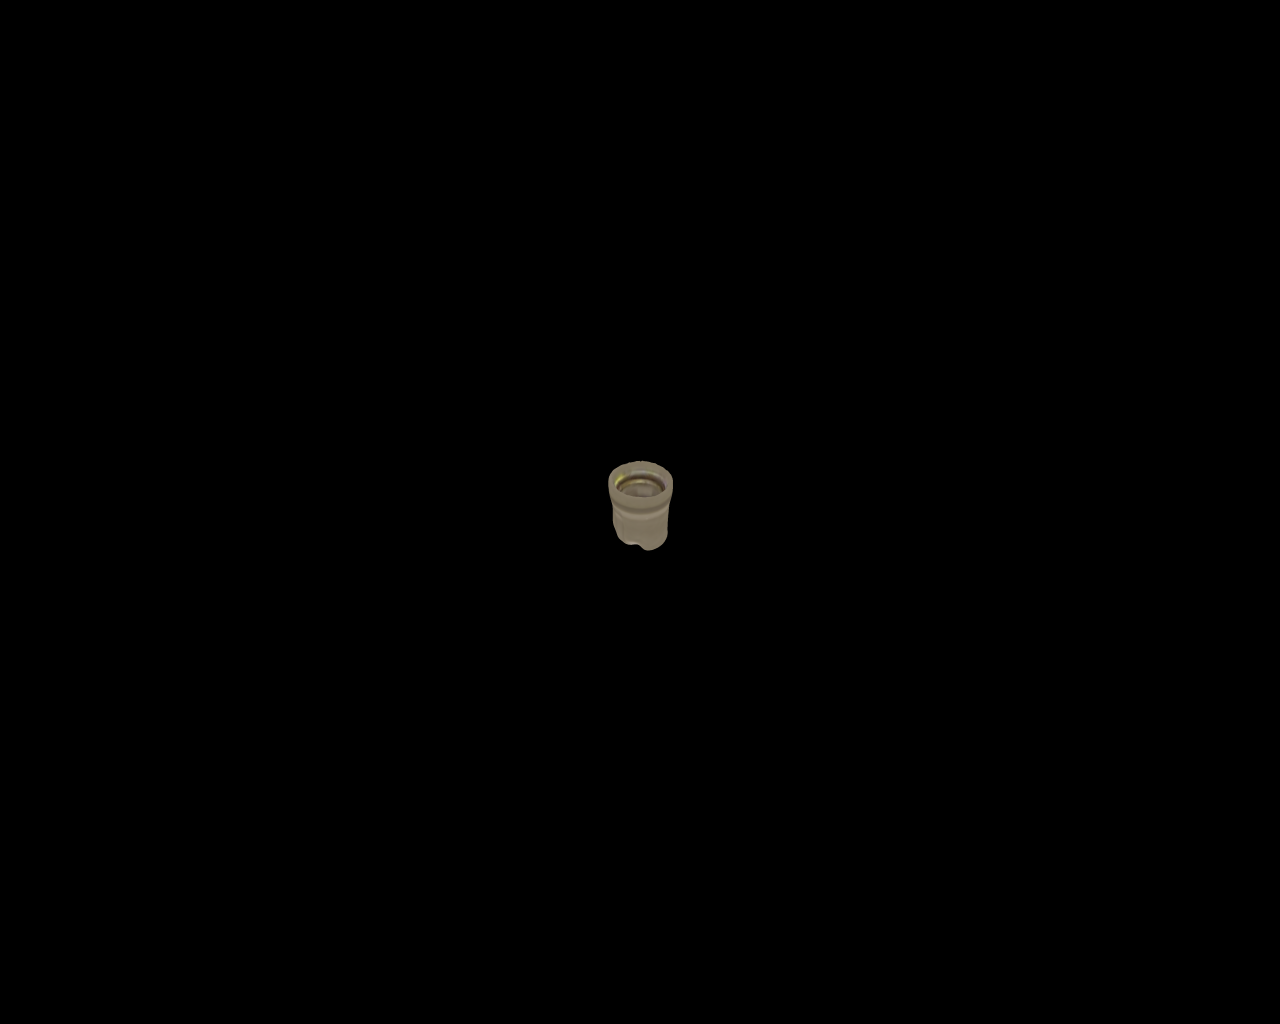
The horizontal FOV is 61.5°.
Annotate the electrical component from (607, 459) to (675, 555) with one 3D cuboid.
[{"bbox_3d":[0.001,-0.003,0.650,0.040,0.046,0.040,0,38,0],"label":"electrical component"}]
